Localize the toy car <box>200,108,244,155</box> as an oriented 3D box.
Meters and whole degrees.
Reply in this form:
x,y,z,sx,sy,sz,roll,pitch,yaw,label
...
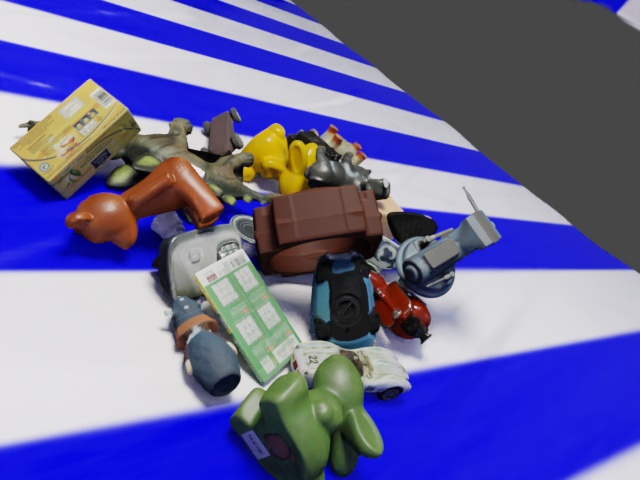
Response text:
x,y,z,sx,sy,sz,roll,pitch,yaw,label
-0.218,-0.233,1.204,0.053,0.089,0.202,57,11,-34,toy car

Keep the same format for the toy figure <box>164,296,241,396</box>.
x,y,z,sx,sy,sz,roll,pitch,yaw,label
-0.158,0.136,0.710,0.064,0.057,0.155,7,30,-45,toy figure

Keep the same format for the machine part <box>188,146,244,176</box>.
x,y,z,sx,sy,sz,roll,pitch,yaw,label
-0.221,-0.161,1.108,0.139,0.084,0.039,20,52,0,machine part

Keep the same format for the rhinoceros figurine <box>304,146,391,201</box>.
x,y,z,sx,sy,sz,roll,pitch,yaw,label
0.060,-0.126,1.105,0.190,0.073,0.112,12,33,-29,rhinoceros figurine

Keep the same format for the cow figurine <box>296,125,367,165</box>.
x,y,z,sx,sy,sz,roll,pitch,yaw,label
0.012,-0.225,1.377,0.194,0.127,0.086,24,27,-39,cow figurine

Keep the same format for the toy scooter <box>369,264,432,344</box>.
x,y,z,sx,sy,sz,roll,pitch,yaw,label
0.137,0.122,0.917,0.183,0.075,0.135,42,6,-26,toy scooter

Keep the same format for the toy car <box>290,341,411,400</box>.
x,y,z,sx,sy,sz,roll,pitch,yaw,label
0.051,0.193,0.802,0.201,0.056,0.074,11,34,-28,toy car

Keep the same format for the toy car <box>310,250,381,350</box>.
x,y,z,sx,sy,sz,roll,pitch,yaw,label
0.029,0.099,0.873,0.109,0.161,0.103,-8,0,-17,toy car

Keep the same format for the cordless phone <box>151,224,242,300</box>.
x,y,z,sx,sy,sz,roll,pitch,yaw,label
-0.151,0.072,0.803,0.146,0.088,0.184,-17,67,-53,cordless phone

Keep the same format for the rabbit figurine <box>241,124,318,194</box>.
x,y,z,sx,sy,sz,roll,pitch,yaw,label
-0.075,-0.155,1.168,0.173,0.162,0.122,57,23,11,rabbit figurine

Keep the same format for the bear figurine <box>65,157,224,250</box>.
x,y,z,sx,sy,sz,roll,pitch,yaw,label
-0.260,-0.037,0.798,0.196,0.120,0.132,-37,93,-20,bear figurine

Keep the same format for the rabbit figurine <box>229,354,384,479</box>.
x,y,z,sx,sy,sz,roll,pitch,yaw,label
0.007,0.211,0.660,0.159,0.121,0.170,48,42,8,rabbit figurine

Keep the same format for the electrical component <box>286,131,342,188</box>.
x,y,z,sx,sy,sz,roll,pitch,yaw,label
-0.033,-0.189,1.265,0.134,0.114,0.058,39,26,17,electrical component

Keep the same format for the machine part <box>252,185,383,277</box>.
x,y,z,sx,sy,sz,roll,pitch,yaw,label
-0.006,-0.011,0.882,0.201,0.201,0.087,-9,73,-5,machine part

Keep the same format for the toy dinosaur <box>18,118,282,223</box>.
x,y,z,sx,sy,sz,roll,pitch,yaw,label
-0.286,-0.142,0.986,0.471,0.105,0.199,20,34,-4,toy dinosaur

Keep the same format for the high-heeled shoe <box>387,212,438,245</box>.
x,y,z,sx,sy,sz,roll,pitch,yaw,label
0.187,-0.017,1.156,0.248,0.086,0.145,36,-3,-39,high-heeled shoe

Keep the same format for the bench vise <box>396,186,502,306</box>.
x,y,z,sx,sy,sz,roll,pitch,yaw,label
0.218,0.035,1.010,0.129,0.240,0.224,47,58,6,bench vise

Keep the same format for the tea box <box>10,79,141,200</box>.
x,y,z,sx,sy,sz,roll,pitch,yaw,label
-0.388,-0.162,0.863,0.098,0.169,0.068,39,-14,15,tea box
